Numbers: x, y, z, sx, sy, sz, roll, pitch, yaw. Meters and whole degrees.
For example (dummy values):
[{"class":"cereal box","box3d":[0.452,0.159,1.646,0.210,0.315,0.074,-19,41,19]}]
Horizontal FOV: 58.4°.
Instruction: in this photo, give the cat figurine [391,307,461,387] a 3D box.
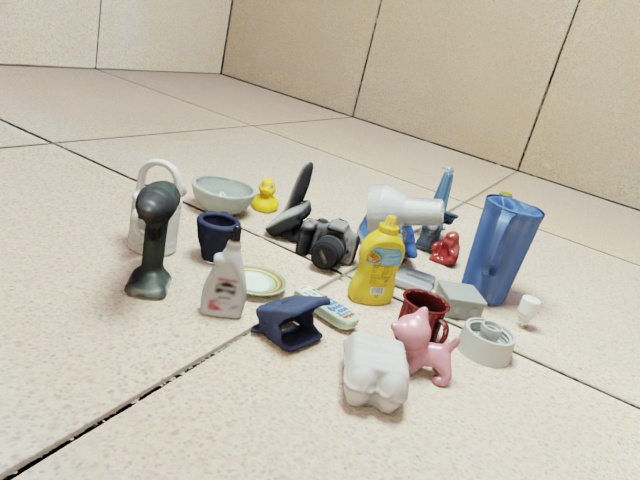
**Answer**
[{"class":"cat figurine","box3d":[0.176,0.174,0.979,0.127,0.118,0.067,15,21,2]}]

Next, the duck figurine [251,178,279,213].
[{"class":"duck figurine","box3d":[-0.146,-0.130,1.578,0.077,0.086,0.104,14,21,-1]}]

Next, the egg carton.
[{"class":"egg carton","box3d":[0.087,0.206,0.910,0.107,0.069,0.150,13,21,-4]}]

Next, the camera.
[{"class":"camera","box3d":[0.012,0.005,1.321,0.143,0.101,0.137,18,22,10]}]

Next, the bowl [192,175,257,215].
[{"class":"bowl","box3d":[-0.250,-0.107,1.472,0.167,0.075,0.167,12,21,-5]}]

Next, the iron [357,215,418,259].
[{"class":"iron","box3d":[0.169,-0.048,1.493,0.119,0.141,0.257,5,23,-21]}]

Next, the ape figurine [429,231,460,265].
[{"class":"ape figurine","box3d":[0.336,0.019,1.498,0.076,0.092,0.077,4,24,-24]}]

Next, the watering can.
[{"class":"watering can","box3d":[-0.333,-0.075,1.178,0.101,0.194,0.172,10,22,-11]}]

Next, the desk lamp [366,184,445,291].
[{"class":"desk lamp","box3d":[0.190,-0.010,1.314,0.203,0.213,0.118,18,22,12]}]

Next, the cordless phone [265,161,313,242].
[{"class":"cordless phone","box3d":[-0.065,-0.101,1.419,0.094,0.185,0.147,16,21,4]}]

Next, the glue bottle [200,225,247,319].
[{"class":"glue bottle","box3d":[-0.159,0.054,0.995,0.078,0.173,0.037,7,22,-16]}]

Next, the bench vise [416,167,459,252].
[{"class":"bench vise","box3d":[0.336,-0.084,1.577,0.121,0.220,0.207,11,22,-7]}]

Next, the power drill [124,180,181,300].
[{"class":"power drill","box3d":[-0.293,-0.007,1.013,0.076,0.208,0.229,10,22,-11]}]

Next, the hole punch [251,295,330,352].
[{"class":"hole punch","box3d":[-0.051,0.127,0.991,0.100,0.091,0.109,28,26,32]}]

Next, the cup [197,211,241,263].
[{"class":"cup","box3d":[-0.218,-0.006,1.214,0.091,0.095,0.117,12,21,-4]}]
